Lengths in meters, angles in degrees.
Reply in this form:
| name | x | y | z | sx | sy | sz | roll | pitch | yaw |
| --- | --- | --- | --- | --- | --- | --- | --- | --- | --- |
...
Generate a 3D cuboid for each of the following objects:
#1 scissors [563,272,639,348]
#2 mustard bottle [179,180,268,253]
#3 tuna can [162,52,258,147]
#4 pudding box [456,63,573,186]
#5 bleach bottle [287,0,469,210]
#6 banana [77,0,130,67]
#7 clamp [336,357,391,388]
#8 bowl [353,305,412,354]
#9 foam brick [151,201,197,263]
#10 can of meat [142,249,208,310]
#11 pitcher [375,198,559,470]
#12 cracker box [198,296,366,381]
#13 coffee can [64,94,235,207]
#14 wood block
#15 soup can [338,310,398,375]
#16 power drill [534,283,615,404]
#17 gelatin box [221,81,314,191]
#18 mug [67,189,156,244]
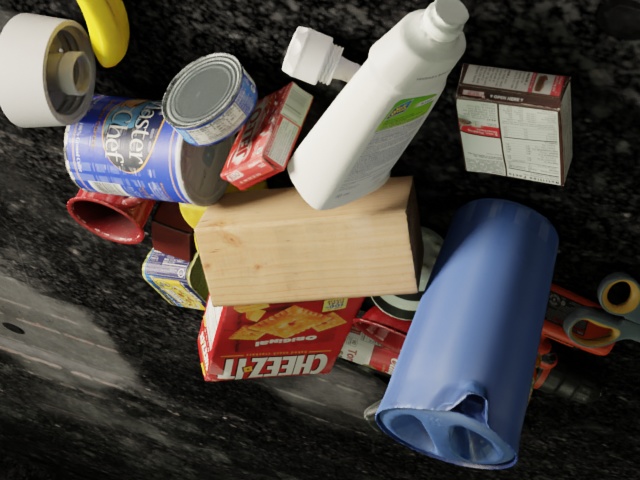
| name | x | y | z | sx | sy | sz | roll | pitch | yaw |
| --- | --- | --- | --- | --- | --- | --- | --- | --- | --- |
| scissors | 0.340 | 0.081 | 1.111 | 0.201 | 0.016 | 0.096 | 6 | 118 | -28 |
| mustard bottle | -0.096 | -0.012 | 1.208 | 0.096 | 0.058 | 0.191 | -12 | 151 | -1 |
| tuna can | -0.100 | -0.128 | 0.974 | 0.086 | 0.086 | 0.033 | 2 | 149 | 34 |
| pudding box | 0.164 | -0.095 | 0.897 | 0.090 | 0.039 | 0.113 | 10 | 154 | 19 |
| bleach bottle | 0.058 | -0.116 | 0.889 | 0.068 | 0.102 | 0.251 | 56 | 147 | 11 |
| banana | -0.207 | -0.219 | 0.941 | 0.070 | 0.037 | 0.197 | 24 | 158 | 32 |
| clamp | 0.074 | 0.166 | 1.442 | 0.210 | 0.036 | 0.165 | 30 | 162 | -9 |
| bowl | 0.120 | 0.106 | 1.211 | 0.162 | 0.055 | 0.162 | 27 | 169 | 5 |
| foam brick | -0.166 | -0.018 | 1.266 | 0.051 | 0.053 | 0.078 | 19 | 154 | 3 |
| can of meat | -0.171 | 0.051 | 1.396 | 0.084 | 0.057 | 0.102 | 6 | 150 | 32 |
| pitcher | 0.147 | 0.089 | 1.026 | 0.149 | 0.242 | 0.144 | -3 | 145 | 40 |
| cracker box | -0.047 | 0.087 | 1.250 | 0.164 | 0.072 | 0.214 | -1 | 145 | -16 |
| coffee can | -0.170 | -0.091 | 1.074 | 0.140 | 0.102 | 0.102 | 7 | 151 | 26 |
| wood block | -0.007 | 0.002 | 1.054 | 0.206 | 0.090 | 0.090 | -5 | 116 | 12 |
| soup can | 0.073 | 0.130 | 1.353 | 0.102 | 0.068 | 0.068 | 18 | 154 | 7 |
| power drill | 0.264 | 0.122 | 1.211 | 0.184 | 0.057 | 0.188 | 22 | 154 | -2 |
| gelatin box | -0.050 | -0.096 | 0.992 | 0.030 | 0.089 | 0.073 | 34 | 151 | -25 |
| mug | -0.220 | -0.056 | 1.200 | 0.093 | 0.081 | 0.117 | 35 | 151 | -26 |
